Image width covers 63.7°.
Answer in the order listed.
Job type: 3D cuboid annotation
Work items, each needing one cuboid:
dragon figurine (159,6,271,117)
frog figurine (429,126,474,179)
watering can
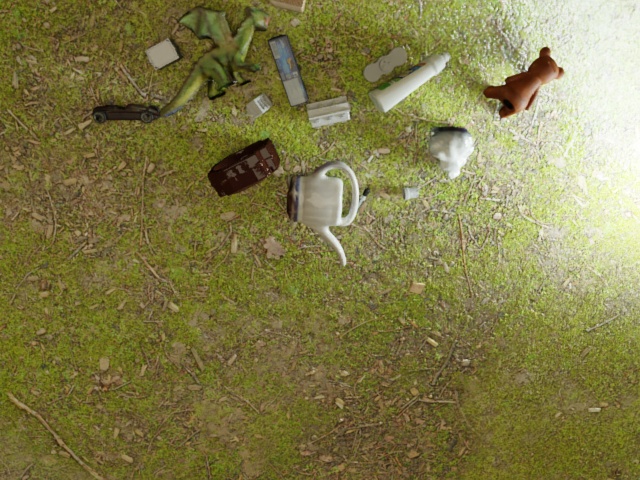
[{"bbox_3d":[-0.316,-0.536,1.468,0.411,0.123,0.241,-25,101,-4],"label":"dragon figurine"},{"bbox_3d":[0.398,-0.265,1.568,0.137,0.123,0.158,-3,97,-20],"label":"frog figurine"},{"bbox_3d":[0.005,-0.082,1.624,0.224,0.105,0.343,4,108,-1],"label":"watering can"}]
